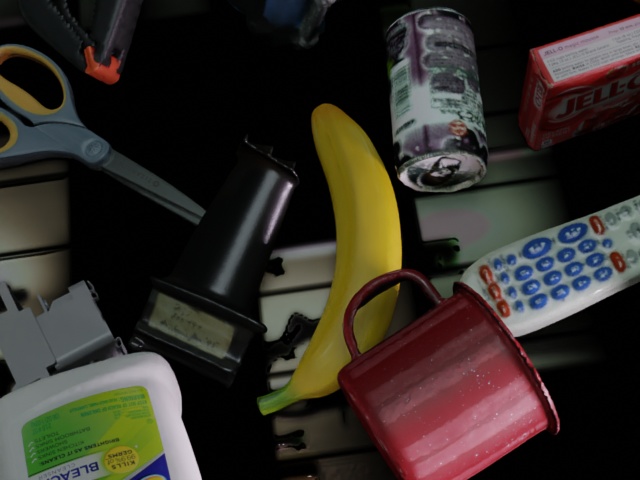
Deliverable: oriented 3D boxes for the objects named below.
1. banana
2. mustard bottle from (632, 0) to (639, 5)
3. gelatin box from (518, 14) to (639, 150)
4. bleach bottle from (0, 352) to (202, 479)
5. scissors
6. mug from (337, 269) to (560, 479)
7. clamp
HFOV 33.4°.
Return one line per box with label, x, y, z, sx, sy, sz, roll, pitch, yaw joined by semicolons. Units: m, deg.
banana;0.013;0.007;0.614;0.069;0.037;0.197;8;66;6
mustard bottle;0.224;-0.155;0.648;0.192;0.096;0.058;40;112;18
gelatin box;0.165;-0.094;0.631;0.089;0.073;0.030;-19;65;-5
bleach bottle;-0.079;0.162;0.477;0.102;0.068;0.251;-15;41;-16
scissors;-0.159;-0.047;0.664;0.096;0.016;0.202;-39;68;-12
mug;0.056;0.071;0.549;0.081;0.093;0.117;-32;87;-5
clamp;-0.157;-0.206;0.703;0.165;0.036;0.210;-27;73;17
